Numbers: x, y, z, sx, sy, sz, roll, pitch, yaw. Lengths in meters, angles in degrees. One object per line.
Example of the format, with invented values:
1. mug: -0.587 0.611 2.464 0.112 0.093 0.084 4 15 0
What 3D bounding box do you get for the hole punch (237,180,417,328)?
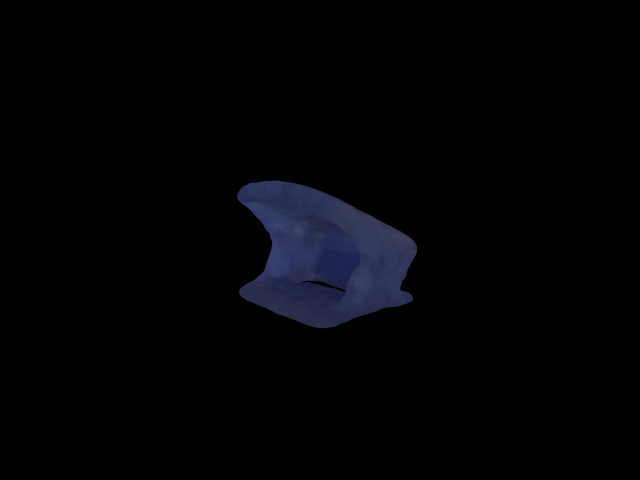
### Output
1. hole punch: 0.004 0.001 0.400 0.101 0.091 0.108 -11 16 -41
